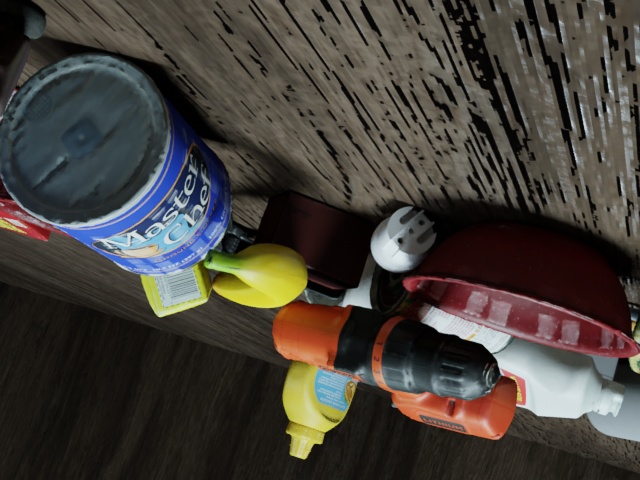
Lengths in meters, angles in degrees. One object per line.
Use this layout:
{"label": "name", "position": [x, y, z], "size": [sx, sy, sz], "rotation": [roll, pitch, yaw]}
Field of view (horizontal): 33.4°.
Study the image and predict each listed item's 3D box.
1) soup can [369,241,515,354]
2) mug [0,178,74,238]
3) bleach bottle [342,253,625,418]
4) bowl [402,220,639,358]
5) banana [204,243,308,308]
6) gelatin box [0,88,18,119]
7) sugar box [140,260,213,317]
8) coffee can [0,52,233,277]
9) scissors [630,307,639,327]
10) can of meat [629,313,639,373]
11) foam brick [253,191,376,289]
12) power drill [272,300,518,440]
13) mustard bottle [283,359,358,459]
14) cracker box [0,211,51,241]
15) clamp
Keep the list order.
{"label": "soup can", "position": [0.098, 0.041, 0.815], "size": [0.102, 0.068, 0.069], "rotation": [21, 169, -20]}
{"label": "mug", "position": [-0.196, -0.053, 0.786], "size": [0.117, 0.081, 0.093], "rotation": [12, 168, 29]}
{"label": "bleach bottle", "position": [0.143, 0.095, 0.936], "size": [0.251, 0.068, 0.103], "rotation": [19, 144, 9]}
{"label": "bowl", "position": [0.139, 0.028, 0.712], "size": [0.162, 0.055, 0.162], "rotation": [17, 170, 3]}
{"label": "banana", "position": [-0.044, 0.024, 0.766], "size": [0.069, 0.037, 0.198], "rotation": [18, 170, -1]}
{"label": "gelatin box", "position": [-0.263, -0.107, 0.762], "size": [0.089, 0.030, 0.073], "rotation": [25, 167, -35]}
{"label": "sugar box", "position": [-0.114, 0.003, 0.828], "size": [0.048, 0.093, 0.176], "rotation": [-15, -177, -1]}
{"label": "coffee can", "position": [-0.121, -0.041, 0.661], "size": [0.103, 0.103, 0.140], "rotation": [15, 170, 14]}
{"label": "scissors", "position": [0.194, 0.056, 0.876], "size": [0.096, 0.016, 0.202], "rotation": [20, 170, -11]}
{"label": "can of meat", "position": [0.264, 0.074, 0.743], "size": [0.084, 0.057, 0.102], "rotation": [17, 169, 22]}
{"label": "foam brick", "position": [-0.005, 0.001, 0.828], "size": [0.078, 0.053, 0.051], "rotation": [23, 169, -16]}
{"label": "power drill", "position": [0.080, 0.101, 0.811], "size": [0.185, 0.057, 0.187], "rotation": [12, 165, 38]}
{"label": "mustard bottle", "position": [0.006, 0.142, 1.153], "size": [0.058, 0.191, 0.096], "rotation": [11, 167, 35]}
{"label": "cracker box", "position": [-0.364, -0.074, 0.999], "size": [0.214, 0.072, 0.164], "rotation": [16, 171, 4]}
{"label": "clamp", "position": [-0.078, 0.008, 1.014], "size": [0.164, 0.036, 0.210], "rotation": [33, 165, -26]}
